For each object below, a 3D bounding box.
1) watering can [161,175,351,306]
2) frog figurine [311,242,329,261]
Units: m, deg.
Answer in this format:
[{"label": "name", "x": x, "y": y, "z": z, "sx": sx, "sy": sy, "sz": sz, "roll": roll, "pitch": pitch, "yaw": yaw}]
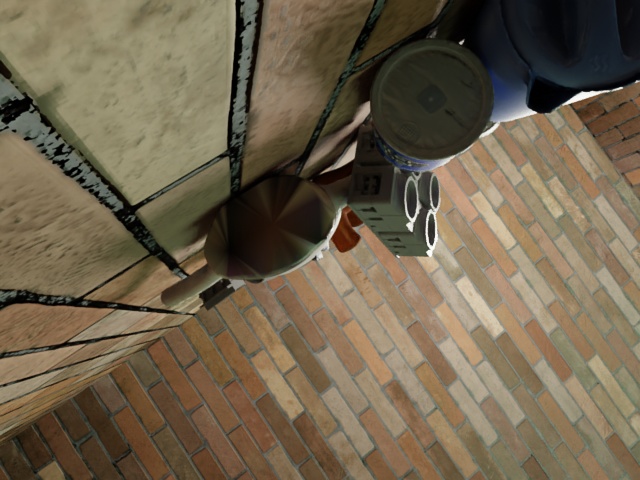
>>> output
[{"label": "watering can", "x": -0.085, "y": 0.009, "z": 0.655, "sx": 0.347, "sy": 0.104, "sz": 0.224, "roll": -31, "pitch": 177, "yaw": 4}, {"label": "frog figurine", "x": 0.003, "y": -0.054, "z": 1.079, "sx": 0.138, "sy": 0.124, "sz": 0.157, "roll": -9, "pitch": 127, "yaw": -59}]
